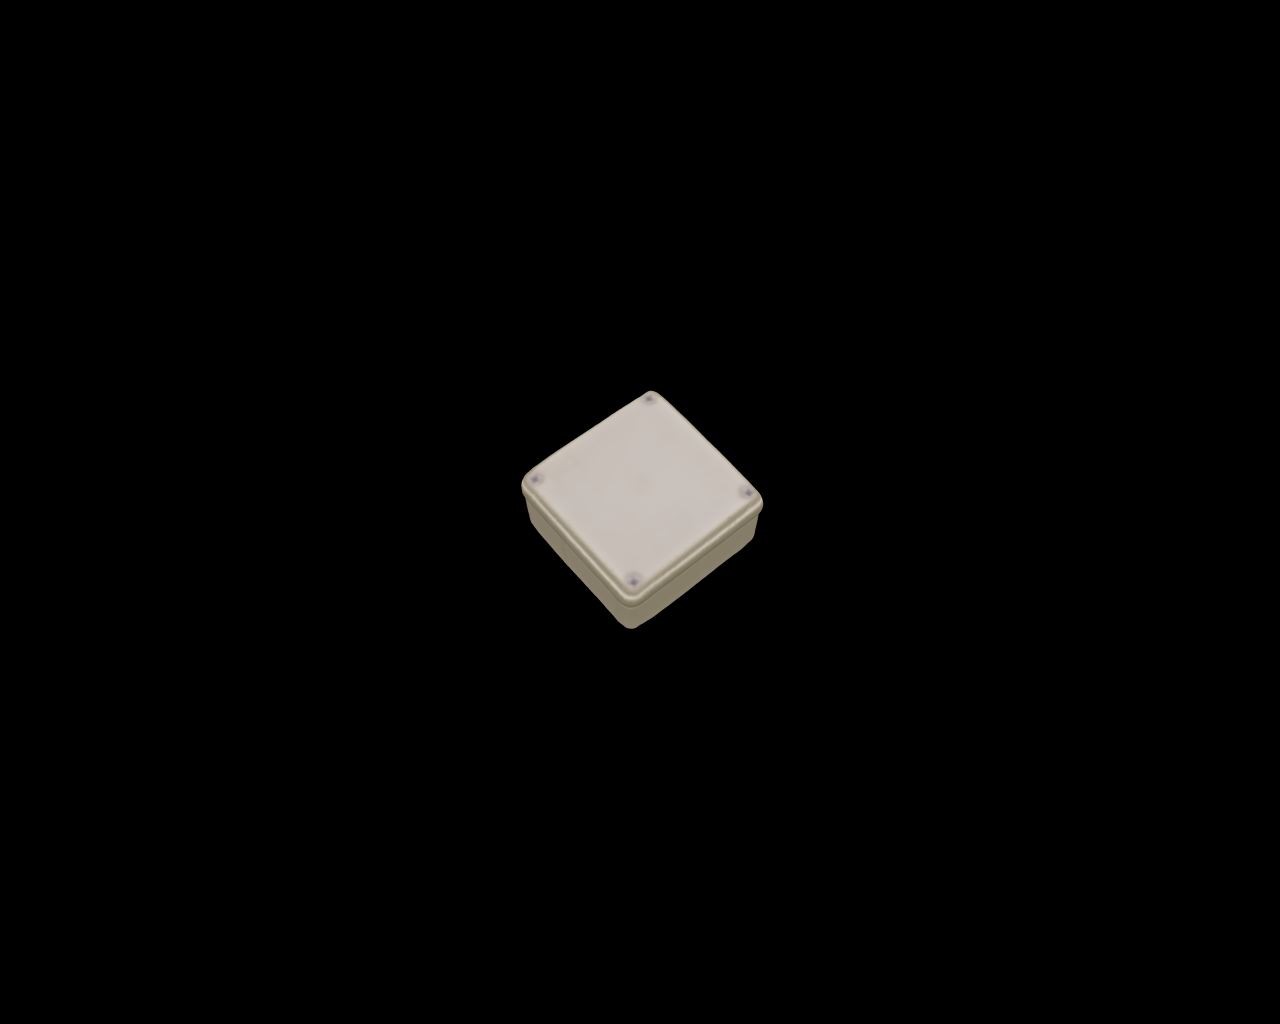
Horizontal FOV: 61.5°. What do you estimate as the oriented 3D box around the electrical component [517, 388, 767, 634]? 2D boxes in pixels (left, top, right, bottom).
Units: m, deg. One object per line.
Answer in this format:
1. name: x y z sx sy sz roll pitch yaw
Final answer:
1. electrical component: 0.001 -0.003 0.650 0.109 0.109 0.056 -36 -24 -18
